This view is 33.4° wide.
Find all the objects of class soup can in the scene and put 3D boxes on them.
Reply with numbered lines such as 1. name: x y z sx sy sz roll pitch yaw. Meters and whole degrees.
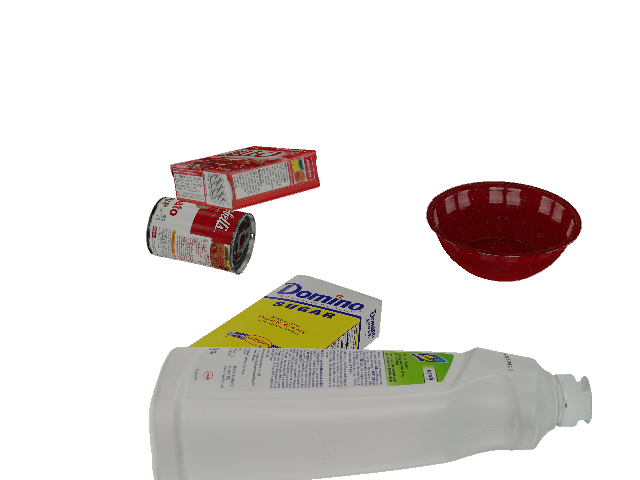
1. soup can: -0.130 -0.006 1.165 0.102 0.068 0.068 12 3 15

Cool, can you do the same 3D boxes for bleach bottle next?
1. bleach bottle: 0.032 0.100 0.626 0.251 0.068 0.102 -2 18 2

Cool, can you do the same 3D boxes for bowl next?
1. bowl: 0.192 -0.003 1.133 0.162 0.055 0.162 0 31 0

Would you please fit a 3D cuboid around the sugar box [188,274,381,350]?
1. sugar box: -0.028 0.087 0.922 0.093 0.048 0.175 17 30 26

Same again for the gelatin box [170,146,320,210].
1. gelatin box: -0.055 -0.047 0.763 0.073 0.030 0.089 -16 15 -31
